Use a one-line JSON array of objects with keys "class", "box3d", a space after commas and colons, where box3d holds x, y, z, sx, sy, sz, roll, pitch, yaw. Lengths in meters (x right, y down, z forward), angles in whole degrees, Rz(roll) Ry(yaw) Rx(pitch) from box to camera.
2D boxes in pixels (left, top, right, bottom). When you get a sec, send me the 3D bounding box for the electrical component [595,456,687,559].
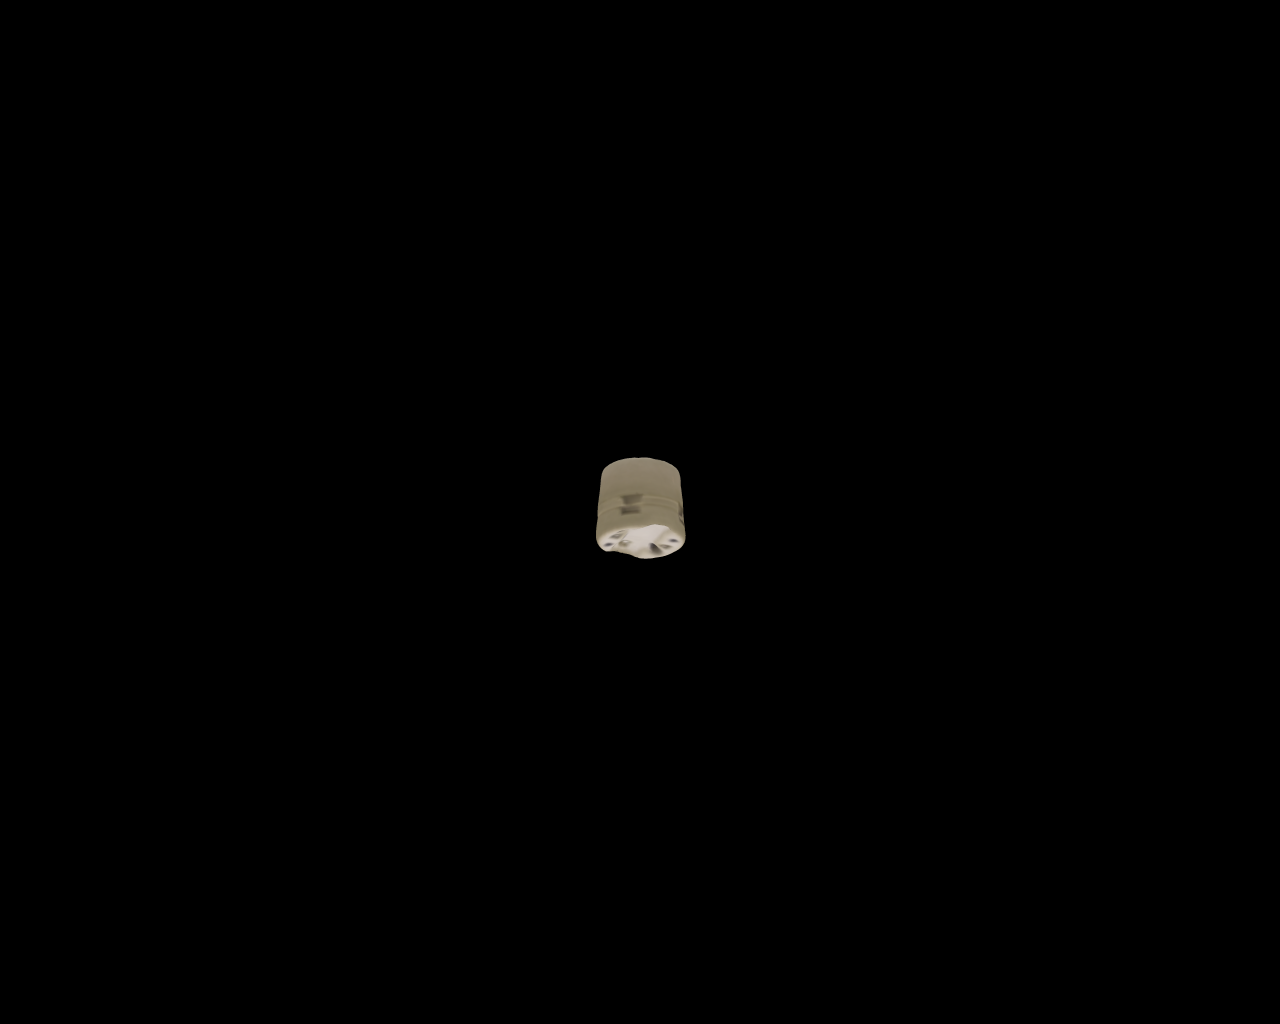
[{"class": "electrical component", "box3d": [0.001, -0.003, 0.650, 0.055, 0.047, 0.055, 0, -22, 0]}]
